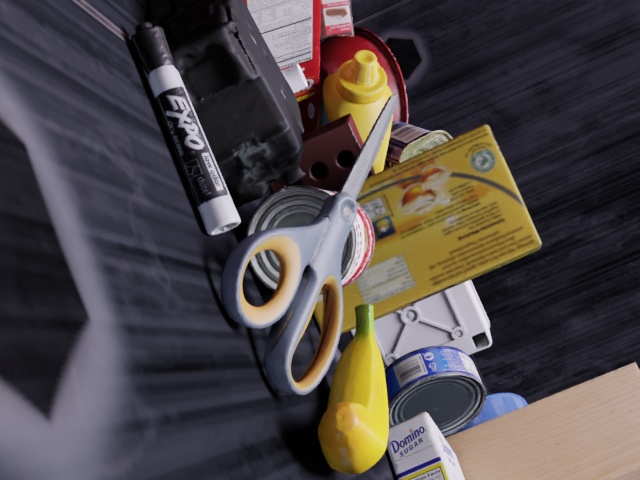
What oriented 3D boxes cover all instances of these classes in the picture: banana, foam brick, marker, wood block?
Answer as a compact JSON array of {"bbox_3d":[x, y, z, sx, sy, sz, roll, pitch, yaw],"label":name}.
[{"bbox_3d":[0.018,0.097,0.623,0.197,0.037,0.069,-74,151,-77],"label":"banana"},{"bbox_3d":[-0.001,-0.058,0.834,0.051,0.078,0.053,-84,149,-77],"label":"foam brick"},{"bbox_3d":[-0.073,-0.061,0.566,0.020,0.020,0.121,27,40,-78],"label":"marker"},{"bbox_3d":[0.192,0.196,0.900,0.090,0.206,0.091,57,12,-50],"label":"wood block"}]

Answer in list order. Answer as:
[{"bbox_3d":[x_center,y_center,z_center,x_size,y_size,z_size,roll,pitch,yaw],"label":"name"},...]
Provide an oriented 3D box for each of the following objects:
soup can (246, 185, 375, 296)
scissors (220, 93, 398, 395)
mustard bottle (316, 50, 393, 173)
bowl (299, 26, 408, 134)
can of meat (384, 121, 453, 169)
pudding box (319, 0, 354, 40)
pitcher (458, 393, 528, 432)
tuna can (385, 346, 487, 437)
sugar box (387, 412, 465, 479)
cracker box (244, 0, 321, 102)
[{"bbox_3d":[-0.004,0.001,0.668,0.102,0.068,0.068,-2,69,-81],"label":"soup can"},{"bbox_3d":[-0.002,-0.017,0.577,0.096,0.016,0.201,37,58,-43],"label":"scissors"},{"bbox_3d":[0.027,-0.088,0.916,0.192,0.058,0.096,98,-18,-53],"label":"mustard bottle"},{"bbox_3d":[0.014,-0.127,1.047,0.055,0.162,0.162,-10,70,-36],"label":"bowl"},{"bbox_3d":[0.089,-0.055,0.972,0.084,0.057,0.102,33,-31,62],"label":"can of meat"},{"bbox_3d":[0.004,-0.226,0.900,0.113,0.039,0.090,-89,169,-64],"label":"pudding box"},{"bbox_3d":[0.197,0.282,1.044,0.144,0.149,0.243,30,31,-51],"label":"pitcher"},{"bbox_3d":[0.090,0.126,0.873,0.086,0.086,0.034,58,10,-45],"label":"tuna can"},{"bbox_3d":[0.101,0.226,0.798,0.093,0.048,0.176,57,9,-49],"label":"sugar box"},{"bbox_3d":[-0.052,-0.217,0.802,0.214,0.072,0.164,91,-20,-70],"label":"cracker box"}]
